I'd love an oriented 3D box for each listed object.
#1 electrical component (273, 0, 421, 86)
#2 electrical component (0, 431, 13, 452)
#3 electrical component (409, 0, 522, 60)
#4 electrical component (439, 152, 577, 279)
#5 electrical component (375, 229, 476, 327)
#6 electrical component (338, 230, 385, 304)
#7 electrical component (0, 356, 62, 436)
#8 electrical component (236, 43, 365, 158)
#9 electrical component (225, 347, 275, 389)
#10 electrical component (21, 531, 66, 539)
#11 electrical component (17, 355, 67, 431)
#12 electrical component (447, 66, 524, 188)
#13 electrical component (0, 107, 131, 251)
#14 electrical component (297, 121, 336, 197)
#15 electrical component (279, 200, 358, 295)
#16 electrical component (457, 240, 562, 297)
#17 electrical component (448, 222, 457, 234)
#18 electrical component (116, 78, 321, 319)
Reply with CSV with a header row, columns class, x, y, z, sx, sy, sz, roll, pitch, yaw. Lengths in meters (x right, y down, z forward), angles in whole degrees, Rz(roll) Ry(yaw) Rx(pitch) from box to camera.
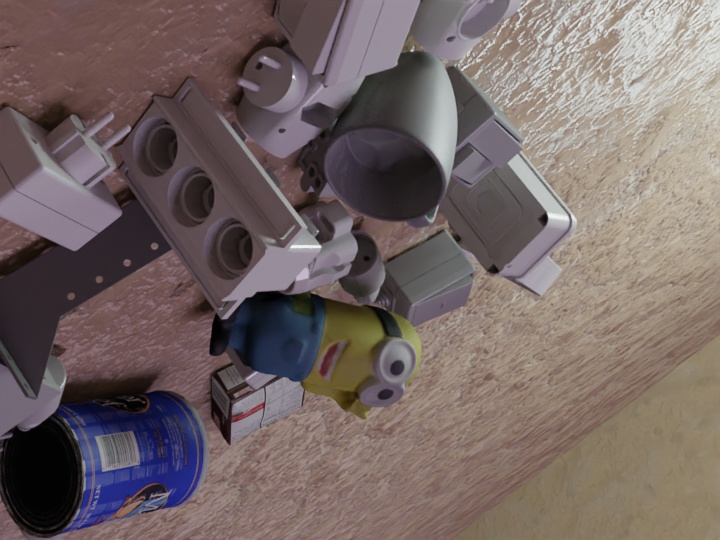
class,x,y,z,sx,sy,sz,roll,pitch,yaw
electrical component,-0.007,-0.159,0.602,0.061,0.061,0.096,-22,154,-30
electrical component,-0.293,0.133,0.790,0.077,0.047,0.065,-7,144,-51
electrical component,0.081,-0.182,0.707,0.079,0.044,0.077,-16,150,-41
electrical component,0.123,-0.056,0.929,0.078,0.113,0.057,-47,152,26
electrical component,0.060,0.017,1.052,0.096,0.061,0.061,-28,157,-18
electrical component,0.000,0.000,0.954,0.043,0.043,0.081,-34,158,-5
electrical component,-0.286,0.088,0.691,0.150,0.061,0.089,-36,158,-1
electrical component,-0.046,-0.114,0.661,0.077,0.043,0.079,-44,156,18
electrical component,-0.073,0.068,0.979,0.083,0.047,0.075,-35,158,-3
electrical component,-0.263,0.208,0.987,0.079,0.044,0.077,-7,144,-50
electrical component,-0.242,0.094,0.794,0.040,0.040,0.078,-18,151,-37
electrical component,0.079,-0.107,0.831,0.062,0.061,0.096,-42,157,13
electrical component,-0.161,-0.060,0.594,0.076,0.047,0.083,-37,158,6
electrical component,-0.007,-0.082,0.779,0.055,0.048,0.066,-7,145,-37
electrical component,-0.043,-0.015,0.845,0.057,0.058,0.078,-25,156,-31
electrical component,0.152,-0.013,1.085,0.064,0.099,0.099,-46,157,8
electrical component,0.112,-0.054,1.009,0.062,0.043,0.043,-27,156,-19
electrical component,-0.083,-0.043,0.645,0.078,0.121,0.063,-47,158,24
